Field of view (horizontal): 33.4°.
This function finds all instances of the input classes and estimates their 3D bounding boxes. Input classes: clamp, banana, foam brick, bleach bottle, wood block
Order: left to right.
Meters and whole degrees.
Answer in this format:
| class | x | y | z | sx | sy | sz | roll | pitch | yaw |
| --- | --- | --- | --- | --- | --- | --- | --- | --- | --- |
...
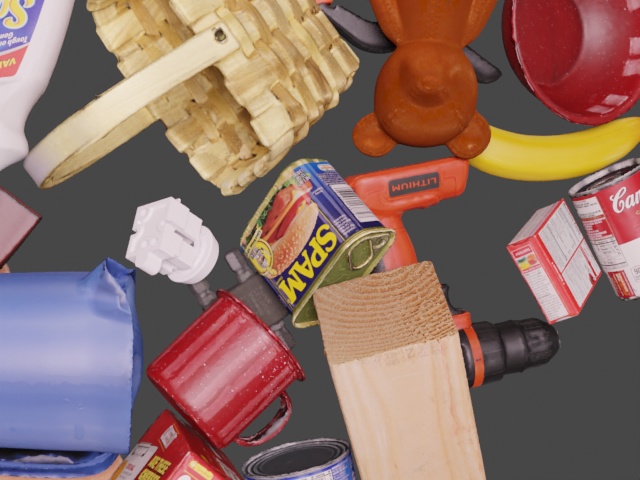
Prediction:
| class | x | y | z | sx | sy | sz | roll | pitch | yaw |
| --- | --- | --- | --- | --- | --- | --- | --- | --- | --- |
| foam brick | -0.250 | -0.020 | 0.783 | 0.078 | 0.053 | 0.051 | 38 | 82 | -9 |
| bleach bottle | -0.221 | -0.148 | 0.756 | 0.102 | 0.068 | 0.251 | 7 | 77 | -10 |
| wood block | 0.064 | 0.131 | 0.782 | 0.090 | 0.091 | 0.206 | -14 | 123 | 0 |
| clamp | 0.076 | -0.199 | 0.861 | 0.171 | 0.039 | 0.120 | 9 | 87 | -17 |
| banana | 0.180 | -0.082 | 0.885 | 0.197 | 0.037 | 0.069 | 8 | 91 | -12 |

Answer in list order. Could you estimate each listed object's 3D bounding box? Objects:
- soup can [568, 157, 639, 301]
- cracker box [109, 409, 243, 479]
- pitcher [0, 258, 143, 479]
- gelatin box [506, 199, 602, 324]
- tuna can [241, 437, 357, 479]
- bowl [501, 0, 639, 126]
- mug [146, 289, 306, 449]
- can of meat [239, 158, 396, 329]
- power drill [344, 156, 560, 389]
| class | x | y | z | sx | sy | sz | roll | pitch | yaw |
| --- | --- | --- | --- | --- | --- | --- | --- | --- | --- |
| soup can | 0.258 | -0.009 | 0.887 | 0.068 | 0.068 | 0.102 | -28 | 97 | -11 |
| cracker box | -0.141 | 0.236 | 0.751 | 0.072 | 0.164 | 0.213 | 40 | 82 | -12 |
| pitcher | -0.248 | 0.093 | 0.754 | 0.242 | 0.145 | 0.149 | 2 | 78 | -9 |
| gelatin box | 0.191 | 0.016 | 0.867 | 0.030 | 0.089 | 0.073 | -25 | 98 | 34 |
| tuna can | -0.015 | 0.181 | 0.818 | 0.086 | 0.086 | 0.034 | -13 | 95 | -12 |
| bowl | 0.201 | -0.173 | 0.867 | 0.161 | 0.055 | 0.162 | -2 | 94 | -30 |
| mug | -0.065 | 0.105 | 0.781 | 0.081 | 0.093 | 0.117 | -44 | 122 | -15 |
| can of meat | -0.005 | 0.001 | 0.802 | 0.084 | 0.057 | 0.102 | 51 | 123 | 25 |
| power drill | 0.095 | 0.030 | 0.856 | 0.184 | 0.057 | 0.187 | -10 | 92 | -12 |
